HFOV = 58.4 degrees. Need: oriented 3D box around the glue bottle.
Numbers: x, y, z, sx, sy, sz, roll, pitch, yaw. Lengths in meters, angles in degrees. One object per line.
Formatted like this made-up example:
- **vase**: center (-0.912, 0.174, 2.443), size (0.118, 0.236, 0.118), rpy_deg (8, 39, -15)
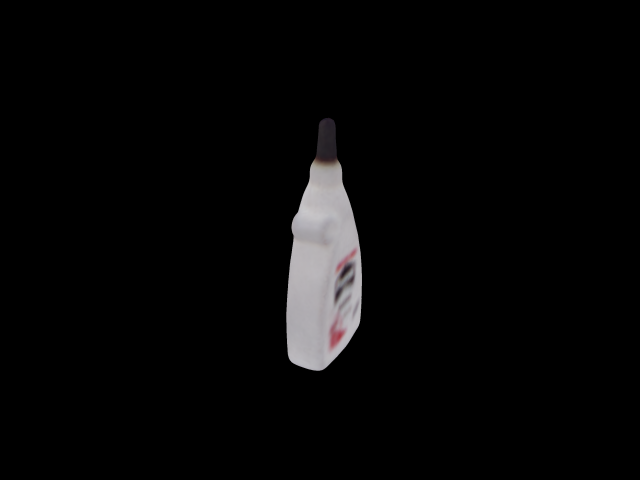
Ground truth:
- **glue bottle**: center (0.004, 0.001, 0.400), size (0.037, 0.173, 0.078), rpy_deg (10, 28, 21)
